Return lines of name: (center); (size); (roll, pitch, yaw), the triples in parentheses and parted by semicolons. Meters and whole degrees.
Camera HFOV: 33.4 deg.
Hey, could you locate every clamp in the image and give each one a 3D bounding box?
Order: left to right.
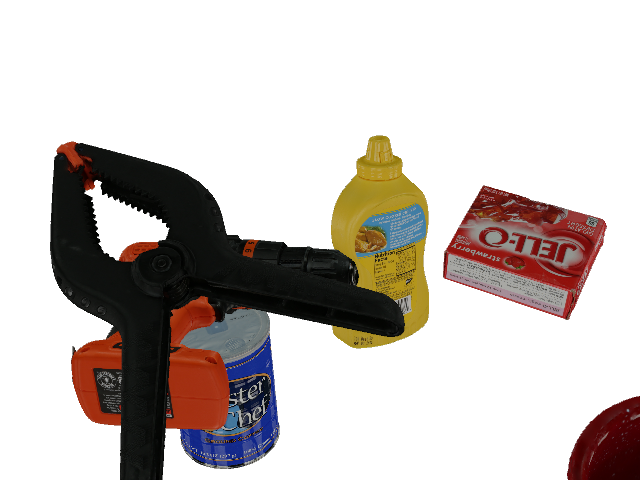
clamp: (-0.069, 0.019, 0.561); (0.164, 0.210, 0.036); (-28, -28, -13)

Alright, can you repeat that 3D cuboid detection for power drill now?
power drill: (-0.076, 0.056, 0.743); (0.184, 0.057, 0.187); (-1, 25, 13)

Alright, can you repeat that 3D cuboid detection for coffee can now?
coffee can: (-0.096, 0.139, 1.056); (0.103, 0.140, 0.103); (-3, 33, 1)

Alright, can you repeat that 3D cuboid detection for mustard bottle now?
mustard bottle: (0.055, -0.002, 0.975); (0.096, 0.192, 0.058); (-15, 26, -28)

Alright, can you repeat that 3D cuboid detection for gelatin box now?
gelatin box: (0.135, 0.006, 0.708); (0.089, 0.030, 0.073); (18, 47, 20)

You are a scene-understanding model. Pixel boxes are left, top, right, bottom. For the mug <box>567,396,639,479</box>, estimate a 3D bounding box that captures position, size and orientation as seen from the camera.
mug: (0.139, 0.114, 0.363); (0.117, 0.081, 0.093); (5, 37, 8)
